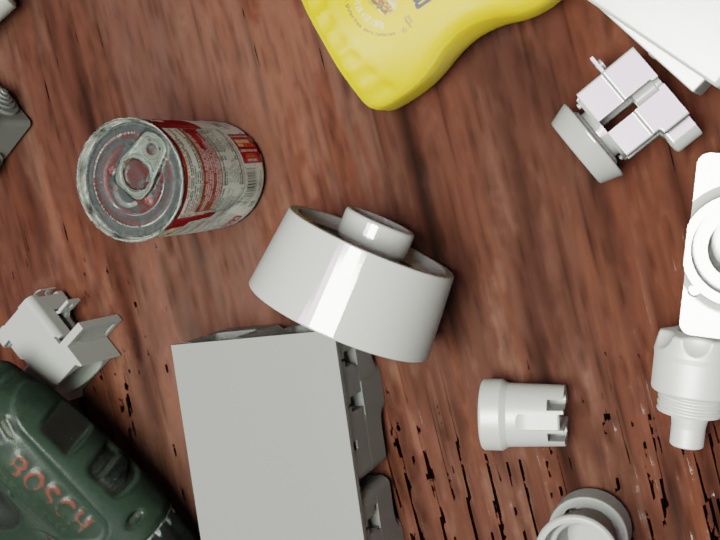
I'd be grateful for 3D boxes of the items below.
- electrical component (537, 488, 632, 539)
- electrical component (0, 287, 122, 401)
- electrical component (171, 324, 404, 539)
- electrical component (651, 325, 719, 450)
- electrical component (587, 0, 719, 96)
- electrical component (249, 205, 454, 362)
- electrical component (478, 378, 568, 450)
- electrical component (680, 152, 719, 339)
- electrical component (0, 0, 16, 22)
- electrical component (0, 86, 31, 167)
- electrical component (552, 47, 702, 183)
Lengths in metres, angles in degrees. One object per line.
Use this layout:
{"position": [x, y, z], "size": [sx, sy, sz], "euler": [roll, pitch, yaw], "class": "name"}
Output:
{"position": [0.123, 0.147, 0.587], "size": [0.045, 0.055, 0.045], "euler": [3, 97, 21], "class": "electrical component"}
{"position": [-0.202, 0.050, 0.712], "size": [0.081, 0.042, 0.063], "euler": [-45, 76, 20], "class": "electrical component"}
{"position": [-0.039, 0.127, 0.646], "size": [0.105, 0.060, 0.186], "euler": [-6, 94, 22], "class": "electrical component"}
{"position": [0.174, 0.062, 0.563], "size": [0.043, 0.043, 0.062], "euler": [7, 100, 21], "class": "electrical component"}
{"position": [0.156, -0.134, 0.536], "size": [0.096, 0.062, 0.061], "euler": [38, 109, 13], "class": "electrical component"}
{"position": [0.000, 0.000, 0.593], "size": [0.108, 0.108, 0.060], "euler": [26, 99, 17], "class": "electrical component"}
{"position": [0.092, 0.081, 0.601], "size": [0.046, 0.040, 0.040], "euler": [-1, 96, 16], "class": "electrical component"}
{"position": [0.238, -0.007, 0.519], "size": [0.150, 0.062, 0.089], "euler": [7, 99, 21], "class": "electrical component"}
{"position": [-0.294, -0.196, 0.679], "size": [0.074, 0.052, 0.138], "euler": [-42, 110, -1], "class": "electrical component"}
{"position": [-0.281, -0.098, 0.721], "size": [0.099, 0.048, 0.099], "euler": [-45, 79, 20], "class": "electrical component"}
{"position": [0.134, -0.078, 0.561], "size": [0.055, 0.048, 0.066], "euler": [-40, 82, 13], "class": "electrical component"}
